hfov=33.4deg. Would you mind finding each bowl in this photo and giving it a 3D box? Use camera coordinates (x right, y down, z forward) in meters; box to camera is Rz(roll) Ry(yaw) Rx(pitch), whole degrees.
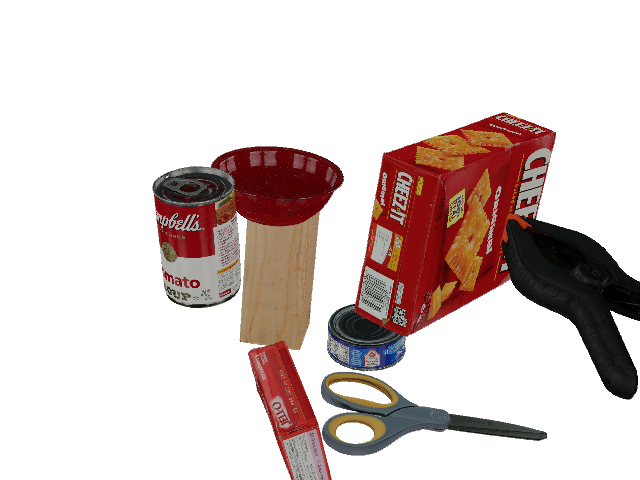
[{"bbox_3d":[-0.055,-0.061,1.300,0.162,0.055,0.162,5,26,-3],"label":"bowl"}]

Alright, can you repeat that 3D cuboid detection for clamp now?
[{"bbox_3d":[0.200,0.036,0.747,0.120,0.039,0.172,-8,43,-31],"label":"clamp"}]

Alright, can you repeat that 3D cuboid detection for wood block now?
[{"bbox_3d":[-0.057,0.037,1.496,0.090,0.206,0.090,8,22,5],"label":"wood block"}]

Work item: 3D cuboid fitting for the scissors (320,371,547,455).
[{"bbox_3d":[0.089,0.167,0.928,0.202,0.016,0.096,18,42,14],"label":"scissors"}]

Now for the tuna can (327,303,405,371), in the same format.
[{"bbox_3d":[0.050,0.103,1.157,0.086,0.034,0.086,0,29,0],"label":"tuna can"}]

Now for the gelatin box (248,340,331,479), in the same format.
[{"bbox_3d":[-0.021,0.123,0.739,0.030,0.073,0.089,-19,-38,-6],"label":"gelatin box"}]

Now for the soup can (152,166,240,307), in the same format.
[{"bbox_3d":[-0.104,-0.003,0.904,0.068,0.102,0.068,-1,30,0],"label":"soup can"}]

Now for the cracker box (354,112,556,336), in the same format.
[{"bbox_3d":[0.133,-0.020,1.017,0.072,0.164,0.213,27,31,32],"label":"cracker box"}]
